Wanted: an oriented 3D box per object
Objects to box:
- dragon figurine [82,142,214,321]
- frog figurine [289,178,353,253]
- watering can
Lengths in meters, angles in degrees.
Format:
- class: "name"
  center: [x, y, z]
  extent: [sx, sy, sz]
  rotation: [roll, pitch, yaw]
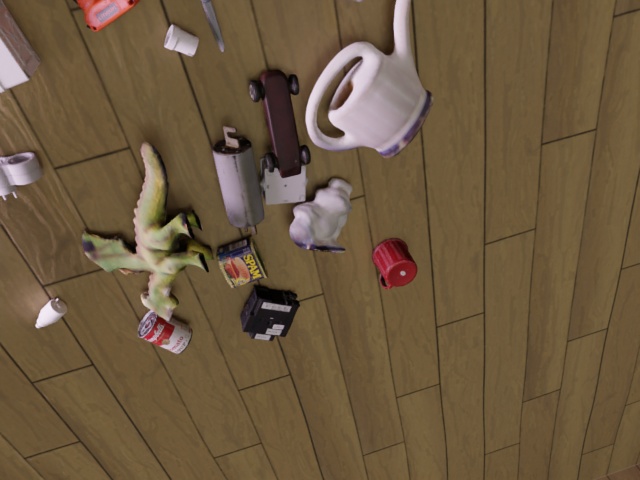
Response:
- class: "dragon figurine"
  center: [-0.356, 0.004, 1.025]
  extent: [0.242, 0.401, 0.125]
  rotation: [-15, 35, 4]
- class: "frog figurine"
  center: [0.003, -0.055, 1.100]
  extent: [0.137, 0.160, 0.122]
  rotation: [9, -5, -35]
- class: "watering can"
  center: [0.125, -0.295, 0.958]
  extent: [0.222, 0.343, 0.106]
  rotation: [27, 22, -31]
